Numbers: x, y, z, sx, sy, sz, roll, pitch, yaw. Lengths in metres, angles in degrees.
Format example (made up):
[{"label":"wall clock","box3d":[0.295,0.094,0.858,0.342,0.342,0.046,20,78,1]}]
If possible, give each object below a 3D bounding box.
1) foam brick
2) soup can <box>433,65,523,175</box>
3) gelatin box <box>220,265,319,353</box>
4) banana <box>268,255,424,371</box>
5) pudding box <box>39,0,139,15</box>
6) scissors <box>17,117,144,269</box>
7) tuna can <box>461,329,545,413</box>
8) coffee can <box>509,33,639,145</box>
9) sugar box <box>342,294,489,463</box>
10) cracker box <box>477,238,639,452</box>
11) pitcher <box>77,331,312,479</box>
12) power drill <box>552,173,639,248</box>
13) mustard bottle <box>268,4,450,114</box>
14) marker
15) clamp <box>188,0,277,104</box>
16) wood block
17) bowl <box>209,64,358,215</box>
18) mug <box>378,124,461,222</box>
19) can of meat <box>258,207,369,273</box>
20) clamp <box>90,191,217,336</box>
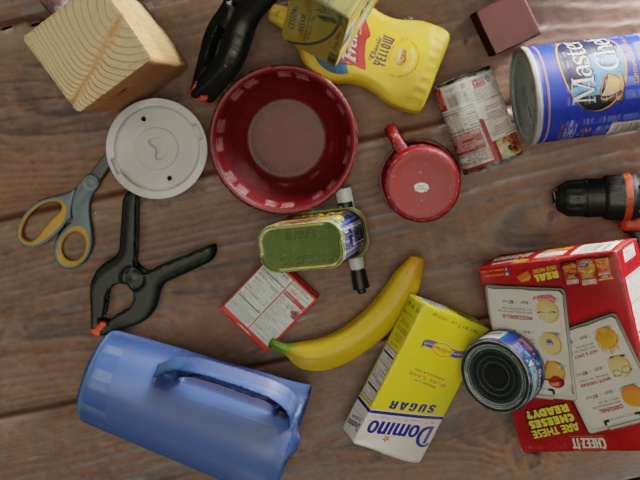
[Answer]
[{"label":"foam brick","box3d":[0.195,-0.229,1.130,0.053,0.078,0.051,-25,97,6]},{"label":"soup can","box3d":[0.169,-0.129,1.148,0.068,0.068,0.102,-21,95,6]},{"label":"gelatin box","box3d":[-0.057,0.070,1.206,0.073,0.030,0.089,43,98,-2]},{"label":"banana","box3d":[0.043,0.093,1.191,0.198,0.037,0.069,-32,123,1]},{"label":"pudding box","box3d":[-0.251,-0.281,1.169,0.113,0.039,0.090,-37,94,7]},{"label":"scissors","box3d":[-0.253,-0.045,1.210,0.202,0.016,0.096,-35,95,7]},{"label":"tuna can","box3d":[0.194,0.140,1.138,0.086,0.033,0.086,14,114,35]},{"label":"coffee can","box3d":[0.279,-0.158,1.112,0.140,0.103,0.103,-8,97,-3]},{"label":"sugar box","box3d":[0.106,0.155,1.185,0.093,0.048,0.176,22,97,-23]},{"label":"cracker box","box3d":[0.275,0.113,1.137,0.164,0.071,0.214,-10,98,39]},{"label":"pitcher","box3d":[-0.137,0.180,1.171,0.243,0.145,0.149,19,100,4]},{"label":"power drill","box3d":[0.347,0.020,1.162,0.184,0.057,0.188,-1,98,7]},{"label":"mustard bottle","box3d":[0.036,-0.212,1.150,0.191,0.058,0.096,21,91,1]},{"label":"marker","box3d":[0.037,0.001,1.197,0.020,0.020,0.121,-10,96,4]},{"label":"clamp","box3d":[-0.088,-0.245,1.139,0.036,0.164,0.210,16,121,-28]},{"label":"wood block","box3d":[-0.211,-0.191,1.094,0.091,0.206,0.090,-35,94,6]},{"label":"bowl","box3d":[-0.038,-0.110,1.169,0.162,0.055,0.162,0,97,3]},{"label":"mug","box3d":[0.103,-0.073,1.152,0.093,0.081,0.117,-27,95,6]},{"label":"can of meat","box3d":[-0.008,0.001,1.155,0.102,0.083,0.057,-6,97,20]},{"label":"clamp","box3d":[-0.197,0.041,1.207,0.120,0.039,0.171,28,102,6]}]
